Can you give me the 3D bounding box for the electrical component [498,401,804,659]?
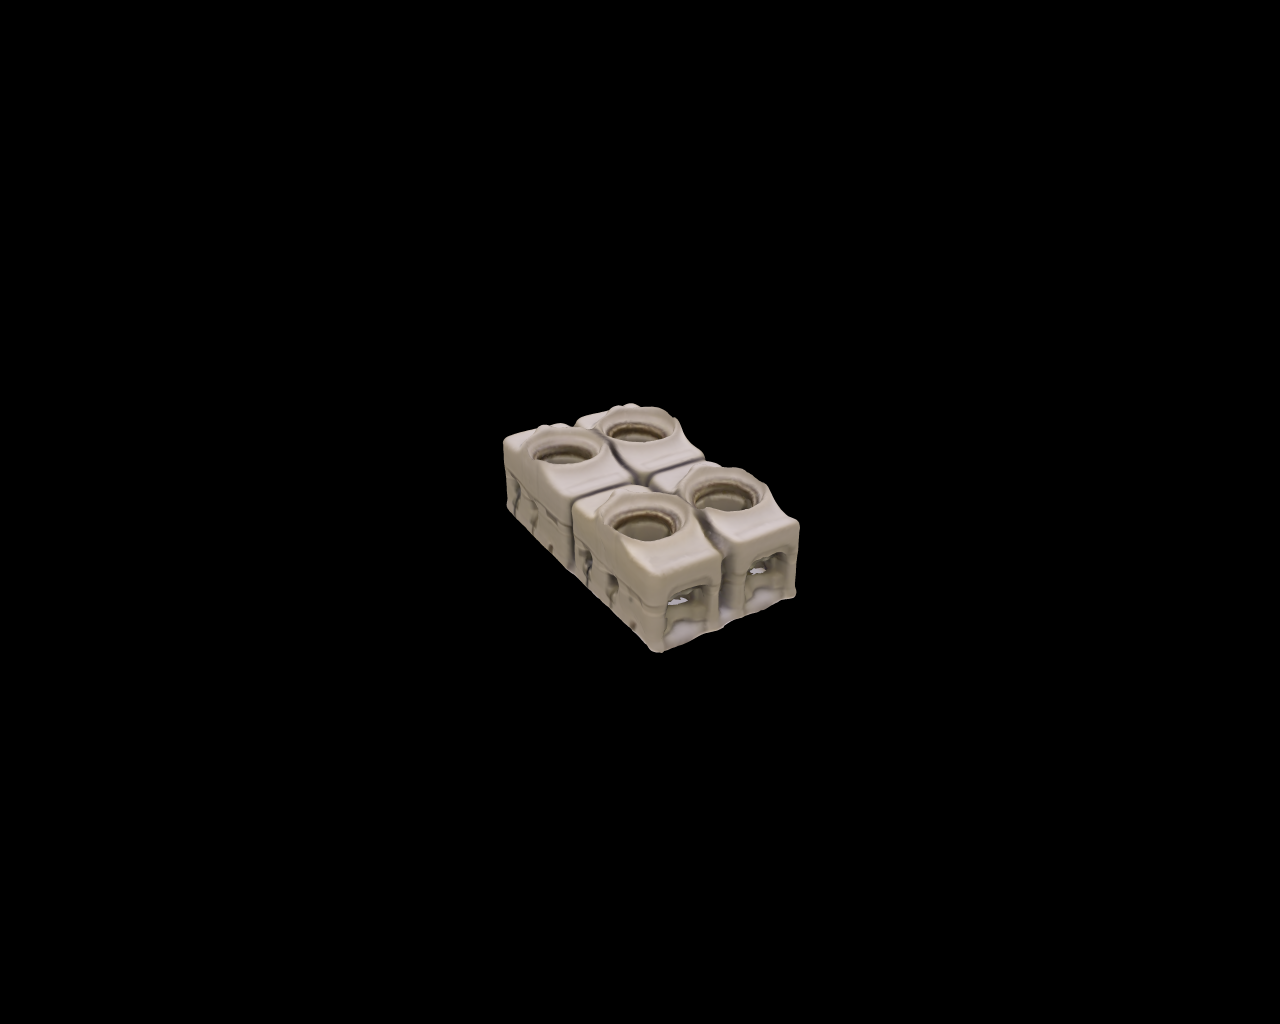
[{"bbox_3d":[0.001,-0.003,0.650,0.105,0.060,0.186,-18,36,-27],"label":"electrical component"}]
